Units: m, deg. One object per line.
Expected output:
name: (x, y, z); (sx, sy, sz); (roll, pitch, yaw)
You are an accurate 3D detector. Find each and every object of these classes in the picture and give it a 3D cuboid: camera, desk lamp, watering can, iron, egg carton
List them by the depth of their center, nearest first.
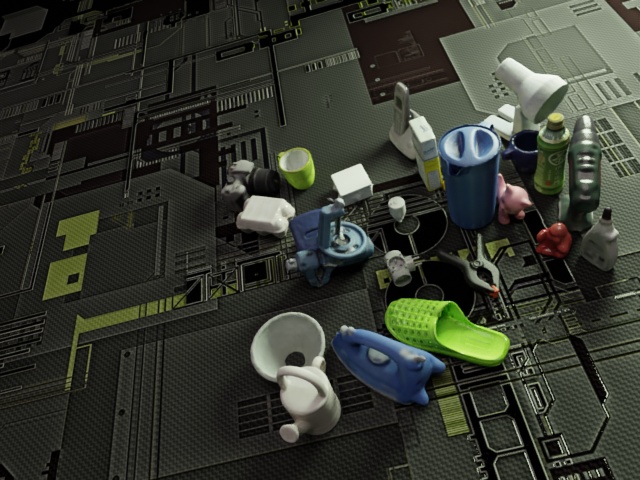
watering can: (-0.026, 0.306, 1.114); (0.101, 0.194, 0.172); (-11, 50, 8)
iron: (0.117, 0.229, 1.169); (0.257, 0.142, 0.119); (19, 60, 29)
desk lamp: (0.521, -0.352, 1.470); (0.118, 0.214, 0.202); (-37, 51, -14)
egg carton: (-0.145, -0.061, 1.527); (0.150, 0.069, 0.107); (7, 55, 21)
camera: (-0.190, -0.160, 1.599); (0.136, 0.101, 0.143); (4, 54, 20)

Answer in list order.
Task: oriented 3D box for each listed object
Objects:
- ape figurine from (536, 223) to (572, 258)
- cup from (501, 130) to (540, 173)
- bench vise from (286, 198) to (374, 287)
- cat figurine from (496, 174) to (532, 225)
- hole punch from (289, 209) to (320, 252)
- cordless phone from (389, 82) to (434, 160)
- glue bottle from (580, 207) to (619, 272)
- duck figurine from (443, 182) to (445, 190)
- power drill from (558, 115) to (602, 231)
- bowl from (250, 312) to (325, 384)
ape figurine: (0.523, -0.004, 1.270); (0.076, 0.092, 0.077); (-21, 49, 0)
cup: (0.510, -0.209, 1.436); (0.118, 0.095, 0.091); (-23, 49, -2)
bench vise: (0.019, 0.011, 1.321); (0.208, 0.220, 0.121); (-39, 52, -15)
cat figurine: (0.448, -0.102, 1.354); (0.067, 0.118, 0.127); (-18, 49, 2)
hole punch: (-0.012, -0.012, 1.434); (0.108, 0.091, 0.101); (-22, 49, -1)
cordless phone: (0.243, -0.322, 1.546); (0.094, 0.185, 0.147); (-31, 50, -9)
glue bottle: (0.592, -0.009, 1.199); (0.037, 0.173, 0.078); (-34, 51, -11)
duck figurine: (0.362, -0.168, 1.453); (0.104, 0.086, 0.077); (-8, 50, 10)
power drill: (0.581, -0.131, 1.278); (0.075, 0.209, 0.229); (2, 53, 18)
bowl: (-0.063, 0.247, 1.251); (0.167, 0.075, 0.167); (-8, 50, 10)
